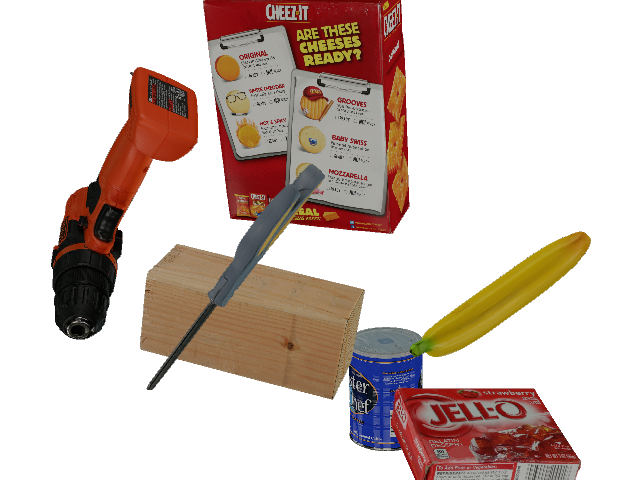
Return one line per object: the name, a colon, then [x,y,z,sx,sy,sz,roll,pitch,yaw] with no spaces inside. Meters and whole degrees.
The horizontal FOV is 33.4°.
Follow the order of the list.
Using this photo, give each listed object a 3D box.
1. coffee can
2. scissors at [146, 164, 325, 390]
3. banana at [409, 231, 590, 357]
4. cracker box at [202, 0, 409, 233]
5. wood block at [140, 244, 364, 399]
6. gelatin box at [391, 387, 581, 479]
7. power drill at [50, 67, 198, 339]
coffee can: [0.089,0.201,1.455,0.103,0.140,0.103,-2,15,0]
scissors: [-0.064,0.029,0.725,0.016,0.202,0.096,38,2,3]
banana: [0.171,0.058,1.012,0.198,0.037,0.069,-36,-2,-1]
cracker box: [-0.008,-0.120,0.965,0.164,0.214,0.072,6,29,20]
wood block: [-0.070,0.081,1.092,0.206,0.091,0.090,14,23,10]
gelatin box: [0.091,0.114,0.605,0.089,0.030,0.073,3,25,-12]
power drill: [-0.164,-0.033,0.866,0.057,0.188,0.184,23,29,-24]
